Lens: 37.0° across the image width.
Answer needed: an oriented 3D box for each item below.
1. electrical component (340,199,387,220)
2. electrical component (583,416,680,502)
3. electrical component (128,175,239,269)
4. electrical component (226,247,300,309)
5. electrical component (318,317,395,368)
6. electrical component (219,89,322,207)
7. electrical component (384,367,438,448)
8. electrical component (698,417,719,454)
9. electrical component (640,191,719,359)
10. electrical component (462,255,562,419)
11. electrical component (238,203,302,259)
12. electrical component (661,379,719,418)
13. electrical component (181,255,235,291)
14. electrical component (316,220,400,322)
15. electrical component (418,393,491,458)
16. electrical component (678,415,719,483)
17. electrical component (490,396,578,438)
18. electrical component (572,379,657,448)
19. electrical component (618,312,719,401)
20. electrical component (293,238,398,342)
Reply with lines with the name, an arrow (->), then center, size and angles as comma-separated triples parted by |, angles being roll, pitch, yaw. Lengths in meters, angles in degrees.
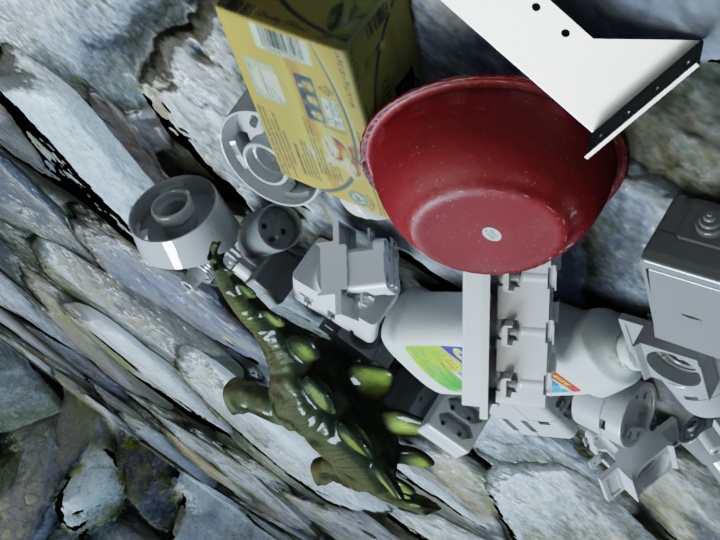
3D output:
electrical component -> 0.004, -0.061, 0.812 | 0.048, 0.048, 0.062 | 42, 164, -19
electrical component -> 0.225, 0.149, 0.895 | 0.064, 0.081, 0.042 | 47, 171, 40
electrical component -> -0.170, -0.043, 1.035 | 0.099, 0.099, 0.064 | 20, 148, 33
electrical component -> -0.108, -0.001, 1.094 | 0.076, 0.047, 0.083 | 39, 158, -10
electrical component -> -0.001, 0.067, 1.088 | 0.081, 0.042, 0.064 | 37, 160, -3
electrical component -> -0.056, -0.099, 0.824 | 0.099, 0.064, 0.099 | 23, 143, 19
electrical component -> 0.075, 0.155, 1.155 | 0.076, 0.047, 0.083 | 18, 153, 33
electrical component -> 0.284, 0.126, 0.759 | 0.055, 0.066, 0.048 | 61, 175, 33
electrical component -> 0.204, 0.004, 0.628 | 0.062, 0.061, 0.096 | 20, 154, 34
electrical component -> 0.107, 0.034, 0.756 | 0.063, 0.078, 0.121 | 4, 112, 14
electrical component -> -0.090, -0.035, 1.001 | 0.043, 0.043, 0.081 | 41, 158, -16
electrical component -> 0.234, 0.068, 0.731 | 0.055, 0.055, 0.047 | 12, 153, 45
electrical component -> -0.166, -0.006, 1.148 | 0.048, 0.062, 0.048 | 29, 157, 14
electrical component -> 0.000, 0.000, 0.904 | 0.064, 0.081, 0.042 | -6, 168, 21
electrical component -> 0.094, 0.134, 1.032 | 0.047, 0.083, 0.075 | 35, 159, -1
electrical component -> 0.280, 0.140, 0.833 | 0.065, 0.044, 0.044 | 42, 158, -6
electrical component -> 0.151, 0.109, 0.941 | 0.056, 0.050, 0.089 | 43, 157, -19
electrical component -> 0.203, 0.108, 0.861 | 0.047, 0.055, 0.055 | 22, 155, 39
electrical component -> 0.213, 0.042, 0.692 | 0.081, 0.063, 0.042 | 18, 152, 36
electrical component -> -0.013, 0.017, 0.988 | 0.089, 0.050, 0.055 | 31, 158, 10
